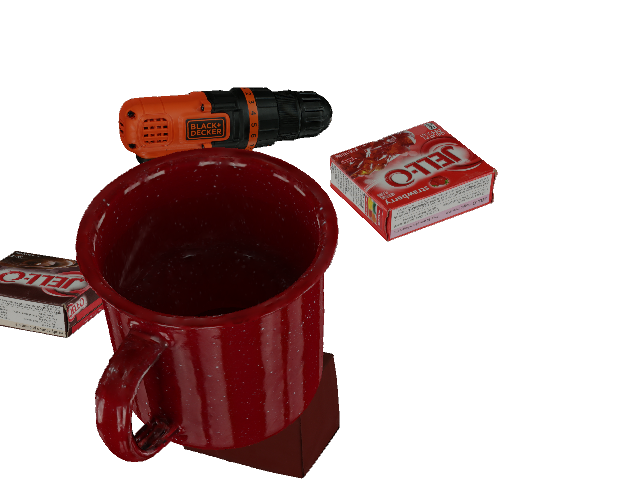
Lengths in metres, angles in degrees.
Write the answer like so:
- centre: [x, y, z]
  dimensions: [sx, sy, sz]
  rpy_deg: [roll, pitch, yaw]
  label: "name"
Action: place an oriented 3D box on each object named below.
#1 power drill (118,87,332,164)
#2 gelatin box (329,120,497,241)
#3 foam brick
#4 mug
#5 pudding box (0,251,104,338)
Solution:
- centre: [-0.080, -0.039, 0.922]
  dimensions: [0.184, 0.188, 0.057]
  rpy_deg: [-5, 20, -18]
  label: "power drill"
- centre: [0.062, -0.042, 0.718]
  dimensions: [0.089, 0.030, 0.073]
  rpy_deg: [-20, 42, -22]
  label: "gelatin box"
- centre: [-0.035, 0.091, 0.602]
  dimensions: [0.078, 0.051, 0.052]
  rpy_deg: [9, 29, 21]
  label: "foam brick"
- centre: [-0.044, 0.033, 0.397]
  dimensions: [0.093, 0.081, 0.117]
  rpy_deg: [16, 46, 17]
  label: "mug"
- centre: [-0.255, 0.048, 0.971]
  dimensions: [0.114, 0.039, 0.090]
  rpy_deg: [6, 21, 18]
  label: "pudding box"
